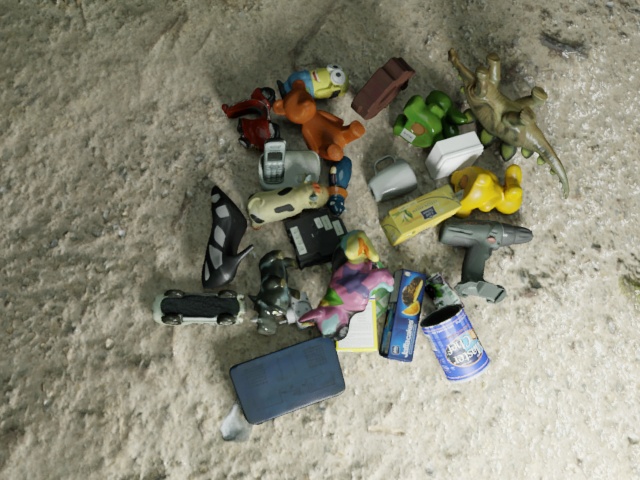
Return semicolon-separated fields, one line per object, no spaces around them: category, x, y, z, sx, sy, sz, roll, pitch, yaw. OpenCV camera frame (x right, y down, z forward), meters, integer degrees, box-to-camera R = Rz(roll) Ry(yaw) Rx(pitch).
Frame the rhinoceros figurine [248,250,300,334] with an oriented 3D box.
rhinoceros figurine;-0.107;0.111;1.177;0.112;0.073;0.190;-16;58;27

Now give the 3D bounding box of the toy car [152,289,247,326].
toy car;-0.262;0.148;1.173;0.202;0.056;0.073;1;66;-8

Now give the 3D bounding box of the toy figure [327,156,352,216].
toy figure;0.045;-0.127;1.295;0.064;0.058;0.154;17;70;-15

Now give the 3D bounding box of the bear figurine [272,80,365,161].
bear figurine;-0.008;-0.289;1.284;0.120;0.132;0.195;-46;109;-14

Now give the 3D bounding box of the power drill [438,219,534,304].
power drill;0.395;0.040;1.259;0.232;0.086;0.207;11;63;0

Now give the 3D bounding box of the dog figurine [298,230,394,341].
dog figurine;0.040;0.102;1.142;0.219;0.108;0.191;-30;78;-6

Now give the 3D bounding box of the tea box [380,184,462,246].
tea box;0.238;-0.058;1.277;0.170;0.098;0.068;-26;77;-13

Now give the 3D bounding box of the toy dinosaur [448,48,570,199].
toy dinosaur;0.471;-0.294;1.327;0.105;0.198;0.471;-38;80;-17

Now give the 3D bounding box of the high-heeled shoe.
high-heeled shoe;-0.237;-0.007;1.218;0.145;0.086;0.249;-38;52;6

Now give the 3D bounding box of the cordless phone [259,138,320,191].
cordless phone;-0.068;-0.186;1.235;0.147;0.184;0.089;-2;68;-8

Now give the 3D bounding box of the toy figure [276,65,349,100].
toy figure;-0.016;-0.392;1.363;0.180;0.089;0.082;-15;88;-2

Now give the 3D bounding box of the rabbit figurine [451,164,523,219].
rabbit figurine;0.424;-0.121;1.306;0.173;0.162;0.122;21;58;-19

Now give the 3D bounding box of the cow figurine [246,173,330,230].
cow figurine;-0.073;-0.091;1.234;0.195;0.127;0.085;-13;77;-8

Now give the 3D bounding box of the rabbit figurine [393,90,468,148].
rabbit figurine;0.293;-0.318;1.359;0.159;0.121;0.170;32;57;10

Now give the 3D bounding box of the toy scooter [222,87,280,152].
toy scooter;-0.169;-0.291;1.314;0.135;0.075;0.184;-5;70;-9

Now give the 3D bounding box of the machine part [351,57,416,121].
machine part;0.155;-0.370;1.327;0.179;0.179;0.056;-42;85;-17

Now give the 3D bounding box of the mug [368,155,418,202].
mug;0.166;-0.149;1.308;0.107;0.080;0.109;-28;80;-5

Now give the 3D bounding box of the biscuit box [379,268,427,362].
biscuit box;0.187;0.169;1.206;0.063;0.059;0.202;14;77;-10

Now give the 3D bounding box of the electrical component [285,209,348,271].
electrical component;-0.003;-0.004;1.242;0.134;0.058;0.115;-17;70;-8

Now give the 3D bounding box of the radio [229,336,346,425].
radio;-0.066;0.296;1.141;0.230;0.073;0.131;-17;76;-10
